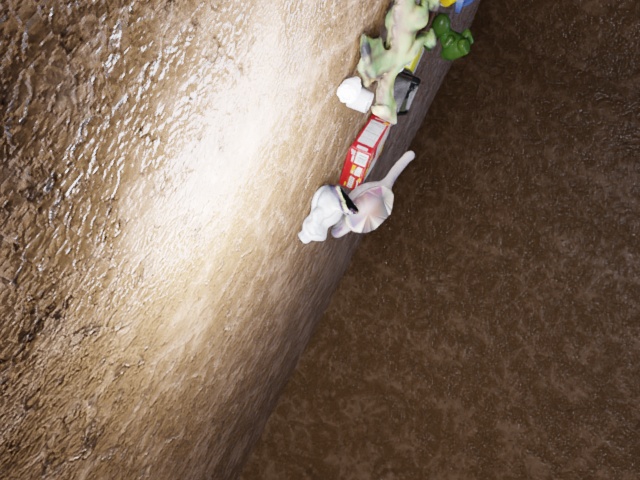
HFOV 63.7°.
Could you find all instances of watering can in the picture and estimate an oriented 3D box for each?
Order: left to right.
[{"bbox_3d":[0.160,-0.130,1.476,0.347,0.103,0.226,-45,-170,4],"label":"watering can"}]

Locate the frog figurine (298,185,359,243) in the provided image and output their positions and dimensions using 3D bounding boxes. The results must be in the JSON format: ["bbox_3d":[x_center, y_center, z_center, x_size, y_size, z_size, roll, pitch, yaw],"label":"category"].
[{"bbox_3d":[0.004,-0.067,1.336,0.158,0.122,0.139,-30,-169,17],"label":"frog figurine"}]

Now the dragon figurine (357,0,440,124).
[{"bbox_3d":[0.154,-0.436,1.095,0.248,0.123,0.400,-54,149,-36],"label":"dragon figurine"}]
